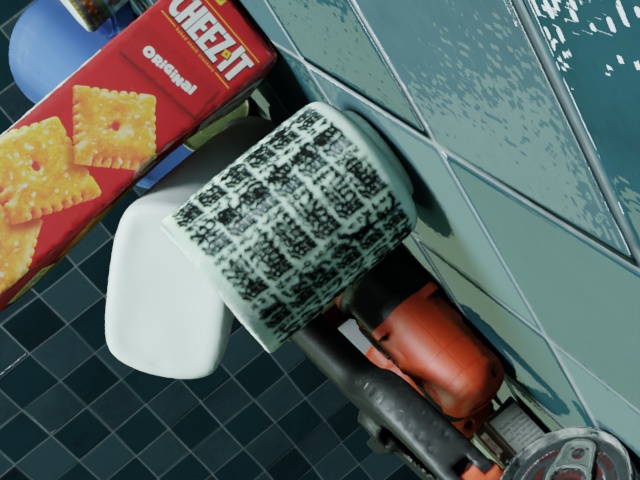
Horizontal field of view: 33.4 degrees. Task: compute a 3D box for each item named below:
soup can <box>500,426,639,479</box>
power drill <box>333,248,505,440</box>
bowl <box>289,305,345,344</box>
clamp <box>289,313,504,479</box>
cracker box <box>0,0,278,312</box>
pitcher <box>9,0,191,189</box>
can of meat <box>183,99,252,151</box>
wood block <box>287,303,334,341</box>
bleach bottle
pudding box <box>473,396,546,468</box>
[{"bbox_3d":[0.140,0.150,0.527,0.102,0.068,0.069,54,174,-29],"label":"soup can"},{"bbox_3d":[0.051,0.062,0.714,0.185,0.057,0.187,48,174,27],"label":"power drill"},{"bbox_3d":[-0.026,0.043,1.065,0.162,0.055,0.162,34,-165,-10],"label":"bowl"},{"bbox_3d":[0.047,0.111,0.646,0.164,0.036,0.210,55,168,-33],"label":"clamp"},{"bbox_3d":[-0.130,-0.051,0.620,0.072,0.213,0.164,50,175,-8],"label":"cracker box"},{"bbox_3d":[-0.189,-0.150,0.986,0.149,0.145,0.243,39,180,-43],"label":"pitcher"},{"bbox_3d":[-0.092,-0.103,0.801,0.102,0.057,0.084,50,177,12],"label":"can of meat"},{"bbox_3d":[-0.066,-0.017,0.983,0.206,0.090,0.090,46,174,38],"label":"wood block"},{"bbox_3d":[-0.059,-0.014,0.668,0.068,0.103,0.250,12,-159,6],"label":"bleach bottle"},{"bbox_3d":[0.149,0.162,0.690,0.090,0.039,0.113,46,175,35],"label":"pudding box"}]
